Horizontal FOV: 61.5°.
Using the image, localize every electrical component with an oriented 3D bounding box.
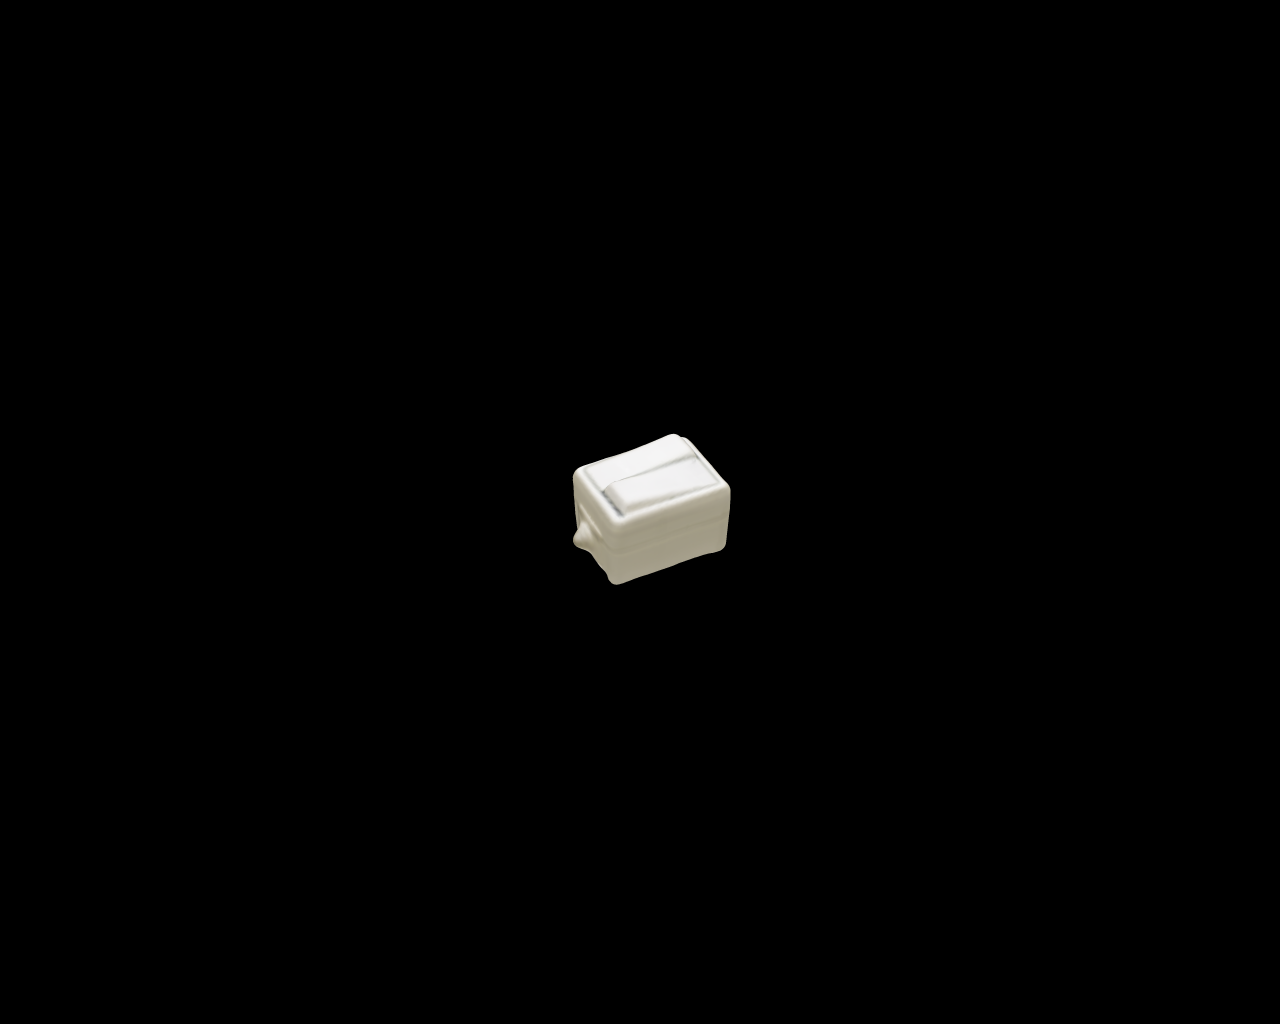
[{"bbox_3d":[0.001,-0.003,0.650,0.096,0.061,0.062,-18,44,-19],"label":"electrical component"}]
